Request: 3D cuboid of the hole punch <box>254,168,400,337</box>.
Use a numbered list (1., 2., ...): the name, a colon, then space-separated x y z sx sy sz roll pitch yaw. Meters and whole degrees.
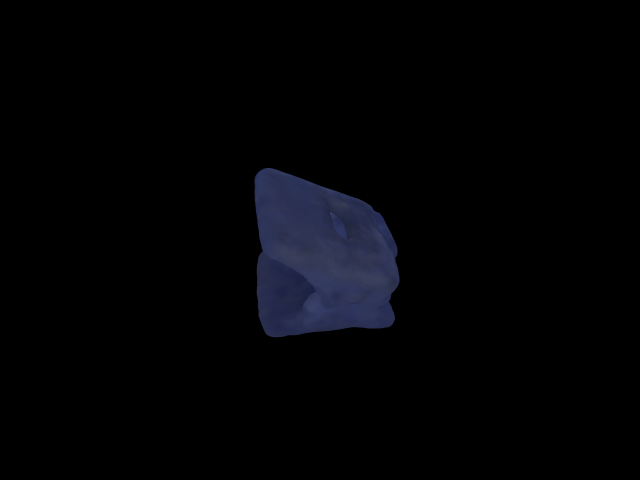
1. hole punch: 0.004 0.001 0.400 0.101 0.091 0.108 -5 35 -7
